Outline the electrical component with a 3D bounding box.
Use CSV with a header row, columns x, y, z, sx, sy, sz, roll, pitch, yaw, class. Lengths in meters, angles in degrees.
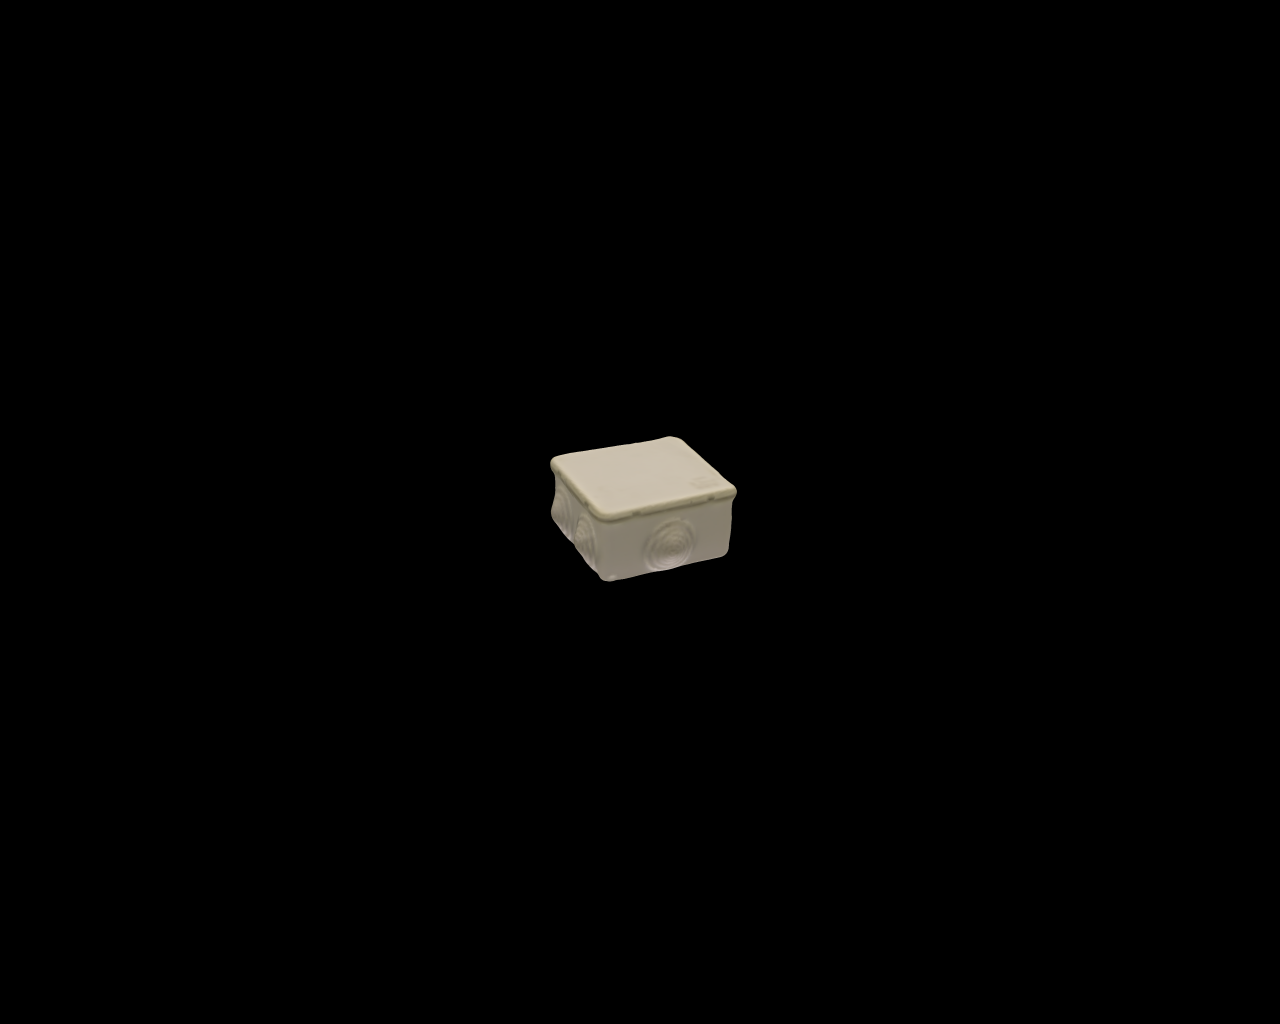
x,y,z,sx,sy,sz,roll,pitch,yaw,class
0.001,-0.003,0.650,0.100,0.048,0.100,-11,29,-21,electrical component
